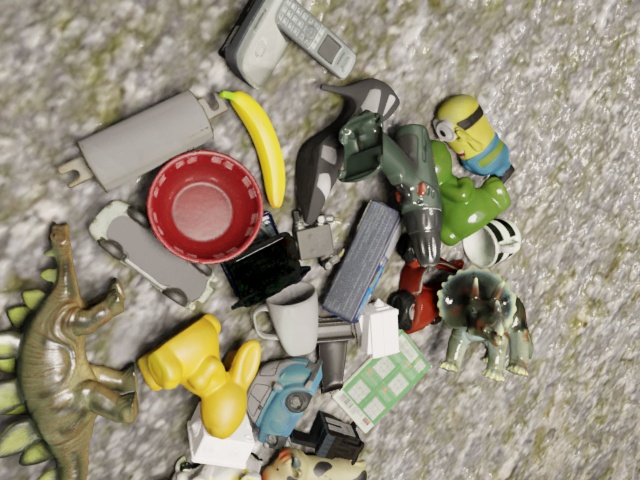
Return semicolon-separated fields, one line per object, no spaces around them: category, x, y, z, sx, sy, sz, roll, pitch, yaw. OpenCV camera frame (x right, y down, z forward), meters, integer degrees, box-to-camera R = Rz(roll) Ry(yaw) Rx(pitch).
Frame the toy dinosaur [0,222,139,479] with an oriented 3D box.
toy dinosaur;-0.356;0.210;0.746;0.199;0.105;0.470;-6;93;-14

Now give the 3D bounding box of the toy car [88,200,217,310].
toy car;-0.239;0.024;0.784;0.201;0.056;0.073;43;75;-24

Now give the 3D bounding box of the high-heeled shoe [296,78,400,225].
high-heeled shoe;0.048;-0.139;0.859;0.145;0.086;0.248;9;93;-26

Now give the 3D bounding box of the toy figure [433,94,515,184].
toy figure;0.274;-0.176;0.950;0.180;0.082;0.089;39;72;-19

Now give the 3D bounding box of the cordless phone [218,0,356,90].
cordless phone;-0.042;-0.274;0.799;0.184;0.089;0.146;30;87;-28

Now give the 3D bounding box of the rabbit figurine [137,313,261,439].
rabbit figurine;-0.167;0.209;0.809;0.162;0.122;0.173;-29;85;-43

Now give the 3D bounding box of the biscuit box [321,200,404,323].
biscuit box;0.074;0.038;0.902;0.063;0.059;0.202;26;88;20

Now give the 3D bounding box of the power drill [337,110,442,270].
power drill;0.118;-0.086;0.801;0.207;0.086;0.232;20;63;-41

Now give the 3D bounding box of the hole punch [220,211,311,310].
hole punch;-0.098;0.029;0.837;0.142;0.092;0.115;-29;135;-18

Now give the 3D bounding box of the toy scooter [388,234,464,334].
toy scooter;0.198;0.079;0.968;0.135;0.075;0.183;6;92;-25

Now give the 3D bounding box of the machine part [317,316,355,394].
machine part;0.023;0.198;0.934;0.084;0.039;0.138;0;98;-27

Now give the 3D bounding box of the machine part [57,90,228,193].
machine part;-0.238;-0.137;0.743;0.243;0.079;0.079;-30;109;-16

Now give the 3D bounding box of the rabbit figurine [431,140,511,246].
rabbit figurine;0.213;-0.085;0.940;0.159;0.121;0.170;-36;93;-6

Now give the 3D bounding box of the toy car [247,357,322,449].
toy car;-0.068;0.251;0.875;0.103;0.109;0.161;32;108;5

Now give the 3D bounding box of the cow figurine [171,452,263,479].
cow figurine;-0.177;0.379;0.862;0.167;0.098;0.068;-2;107;-4

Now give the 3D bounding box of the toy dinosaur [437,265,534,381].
toy dinosaur;0.323;0.148;0.987;0.404;0.131;0.192;8;92;-56

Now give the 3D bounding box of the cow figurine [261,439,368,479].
cow figurine;-0.008;0.410;0.934;0.195;0.086;0.127;4;104;-21

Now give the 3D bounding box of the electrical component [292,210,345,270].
electrical component;-0.002;-0.001;0.883;0.078;0.045;0.102;-7;102;-23

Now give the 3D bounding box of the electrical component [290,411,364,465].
electrical component;0.010;0.337;0.931;0.119;0.075;0.047;23;99;-13

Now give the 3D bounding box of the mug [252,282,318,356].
mug;-0.050;0.136;0.871;0.110;0.081;0.107;-15;111;-10
